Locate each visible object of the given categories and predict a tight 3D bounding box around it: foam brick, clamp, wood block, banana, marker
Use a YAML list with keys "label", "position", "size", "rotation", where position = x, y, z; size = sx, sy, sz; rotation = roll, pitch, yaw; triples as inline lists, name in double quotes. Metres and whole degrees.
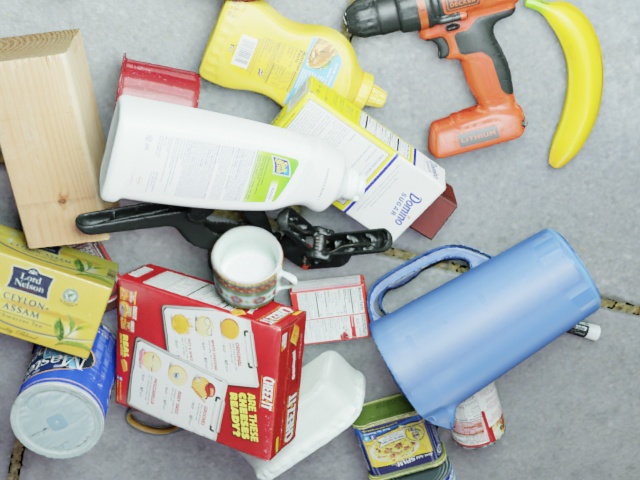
- label: "foam brick"
  position: [0.104, -0.047, 1.172]
  size: [0.078, 0.053, 0.051]
  rotation: [30, 114, -15]
- label: "clamp"
  position: [-0.008, 0.001, 1.142]
  size: [0.120, 0.172, 0.039]
  rotation: [20, 71, -17]
- label: "wood block"
  position: [-0.279, -0.105, 1.117]
  size: [0.091, 0.090, 0.206]
  rotation: [-6, 118, 1]
- label: "banana"
  position: [0.264, -0.169, 1.122]
  size: [0.070, 0.037, 0.198]
  rotation: [-4, 118, 22]
- label: "marker"
  position: [0.275, 0.096, 1.269]
  size: [0.121, 0.020, 0.020]
  rotation: [16, 117, -9]
- label: "clamp"
  position: [-0.139, -0.034, 1.120]
  size: [0.165, 0.036, 0.209]
  rotation: [-43, 132, 18]

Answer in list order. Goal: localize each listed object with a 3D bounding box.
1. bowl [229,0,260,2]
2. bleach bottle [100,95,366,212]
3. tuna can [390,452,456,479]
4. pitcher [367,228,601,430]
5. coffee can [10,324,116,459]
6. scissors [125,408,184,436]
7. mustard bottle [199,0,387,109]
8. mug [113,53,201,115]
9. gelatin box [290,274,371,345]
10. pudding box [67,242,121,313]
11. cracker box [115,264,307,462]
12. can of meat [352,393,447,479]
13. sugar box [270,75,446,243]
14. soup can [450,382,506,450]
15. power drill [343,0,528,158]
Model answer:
- label: "bowl"
  position: [-0.075, -0.315, 1.026]
  size: [0.162, 0.055, 0.162]
  rotation: [0, 118, -1]
- label: "bleach bottle"
  position: [-0.079, -0.067, 1.031]
  size: [0.250, 0.068, 0.103]
  rotation: [10, 122, -18]
- label: "tuna can"
  position: [0.127, 0.299, 1.338]
  size: [0.086, 0.086, 0.034]
  rotation: [-17, 118, 8]
- label: "pitcher"
  position: [0.180, 0.083, 1.199]
  size: [0.243, 0.145, 0.149]
  rotation: [-32, 116, 4]
- label: "coffee can"
  position: [-0.290, 0.168, 1.232]
  size: [0.103, 0.140, 0.103]
  rotation: [0, 118, -1]
- label: "scissors"
  position: [-0.141, 0.216, 1.330]
  size: [0.201, 0.016, 0.096]
  rotation: [6, 118, -4]
- label: "mustard bottle"
  position: [-0.020, -0.179, 1.098]
  size: [0.191, 0.058, 0.096]
  rotation: [21, 115, -11]
- label: "mug"
  position: [-0.172, -0.128, 1.103]
  size: [0.081, 0.093, 0.117]
  rotation: [9, 99, -11]
- label: "gelatin box"
  position: [0.013, 0.082, 1.253]
  size: [0.089, 0.030, 0.073]
  rotation: [-7, 116, 3]
- label: "pudding box"
  position: [-0.289, 0.051, 1.227]
  size: [0.113, 0.039, 0.090]
  rotation: [-21, 116, 10]
- label: "cracker box"
  position: [-0.126, 0.133, 1.199]
  size: [0.214, 0.072, 0.164]
  rotation: [15, 113, 24]
- label: "can of meat"
  position: [0.096, 0.241, 1.322]
  size: [0.102, 0.057, 0.084]
  rotation: [-17, 112, 7]
- label: "sugar box"
  position: [0.034, -0.081, 1.096]
  size: [0.176, 0.048, 0.093]
  rotation: [33, 122, -17]
- label: "soup can"
  position: [0.182, 0.194, 1.293]
  size: [0.068, 0.068, 0.102]
  rotation: [-15, 117, 7]
- label: "power drill"
  position: [0.130, -0.182, 1.098]
  size: [0.184, 0.057, 0.187]
  rotation: [-13, 117, 6]
